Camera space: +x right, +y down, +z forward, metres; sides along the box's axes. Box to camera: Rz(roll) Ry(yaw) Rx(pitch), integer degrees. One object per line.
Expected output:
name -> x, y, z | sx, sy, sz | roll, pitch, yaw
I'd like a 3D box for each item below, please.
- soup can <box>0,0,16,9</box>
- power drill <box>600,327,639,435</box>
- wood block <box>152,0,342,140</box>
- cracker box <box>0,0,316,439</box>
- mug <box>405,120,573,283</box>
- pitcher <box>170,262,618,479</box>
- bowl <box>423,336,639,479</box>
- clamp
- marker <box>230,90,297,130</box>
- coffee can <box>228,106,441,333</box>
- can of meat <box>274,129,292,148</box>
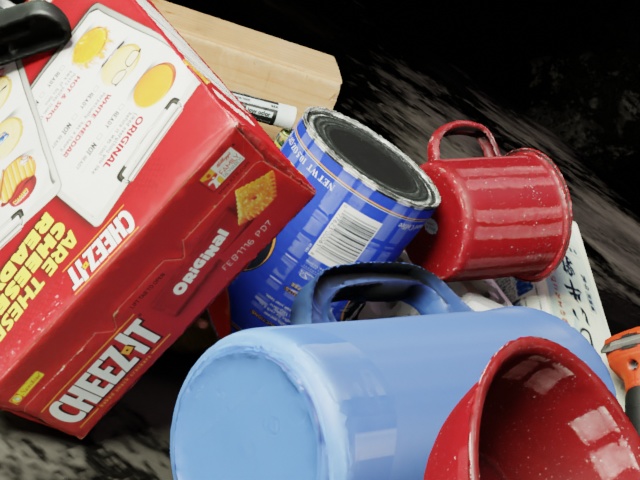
soup can -> -0.215, -0.093, 0.636 | 0.068, 0.102, 0.068 | 30, 18, -11
power drill -> 0.249, 0.161, 0.705 | 0.184, 0.057, 0.187 | 27, 54, -34
wood block -> -0.095, -0.136, 0.907 | 0.206, 0.091, 0.090 | 16, 22, -11
cracker box -> -0.119, -0.034, 0.534 | 0.072, 0.164, 0.214 | 36, 10, -45
mug -> 0.105, -0.026, 0.718 | 0.081, 0.093, 0.117 | -4, 76, -28
pitcher -> 0.039, 0.090, 0.556 | 0.149, 0.145, 0.242 | 13, 4, 40
bowl -> 0.091, 0.125, 0.450 | 0.161, 0.055, 0.162 | 29, 48, -39
clamp -> -0.237, -0.070, 0.557 | 0.210, 0.164, 0.036 | 20, -19, 38
marker -> -0.078, -0.109, 0.823 | 0.121, 0.020, 0.020 | 13, 23, -14
coffee can -> -0.004, 0.001, 0.682 | 0.102, 0.140, 0.103 | 30, 21, -13
can of meat -> -0.015, -0.029, 0.845 | 0.057, 0.084, 0.102 | 14, 26, -45
